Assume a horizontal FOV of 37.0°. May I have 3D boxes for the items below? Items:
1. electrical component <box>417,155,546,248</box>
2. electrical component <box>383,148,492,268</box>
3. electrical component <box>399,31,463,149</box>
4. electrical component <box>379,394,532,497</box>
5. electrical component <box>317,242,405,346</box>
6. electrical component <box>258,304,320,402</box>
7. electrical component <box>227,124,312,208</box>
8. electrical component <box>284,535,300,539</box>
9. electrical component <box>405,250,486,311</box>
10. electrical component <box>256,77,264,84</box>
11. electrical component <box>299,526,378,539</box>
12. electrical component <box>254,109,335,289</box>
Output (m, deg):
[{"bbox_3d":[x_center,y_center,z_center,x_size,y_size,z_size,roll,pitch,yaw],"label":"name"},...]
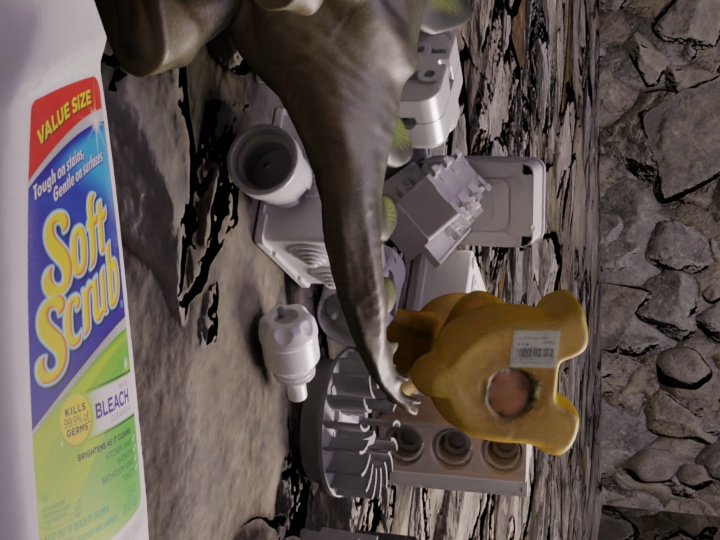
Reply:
[{"bbox_3d":[0.109,-0.063,0.976,0.057,0.113,0.078,-27,119,-67],"label":"electrical component"},{"bbox_3d":[0.063,-0.056,0.890,0.078,0.063,0.121,49,23,0],"label":"electrical component"},{"bbox_3d":[0.050,-0.145,0.873,0.059,0.054,0.095,74,25,-45],"label":"electrical component"},{"bbox_3d":[0.082,0.142,0.901,0.063,0.121,0.078,-29,120,-73],"label":"electrical component"},{"bbox_3d":[0.000,0.000,0.751,0.077,0.043,0.079,-57,145,-58],"label":"electrical component"},{"bbox_3d":[-0.041,0.052,0.643,0.035,0.035,0.061,-64,154,-52],"label":"electrical component"},{"bbox_3d":[-0.048,-0.056,0.598,0.046,0.040,0.040,41,54,-76],"label":"electrical component"},{"bbox_3d":[-0.040,0.204,0.650,0.055,0.048,0.066,65,32,-42],"label":"electrical component"},{"bbox_3d":[0.081,0.051,0.995,0.108,0.056,0.108,61,35,-59],"label":"electrical component"},{"bbox_3d":[-0.042,-0.148,0.602,0.064,0.042,0.081,9,83,-69],"label":"electrical component"},{"bbox_3d":[-0.018,0.209,0.726,0.081,0.042,0.063,33,65,-69],"label":"electrical component"},{"bbox_3d":[-0.022,-0.042,0.668,0.099,0.048,0.099,50,45,-65],"label":"electrical component"}]
